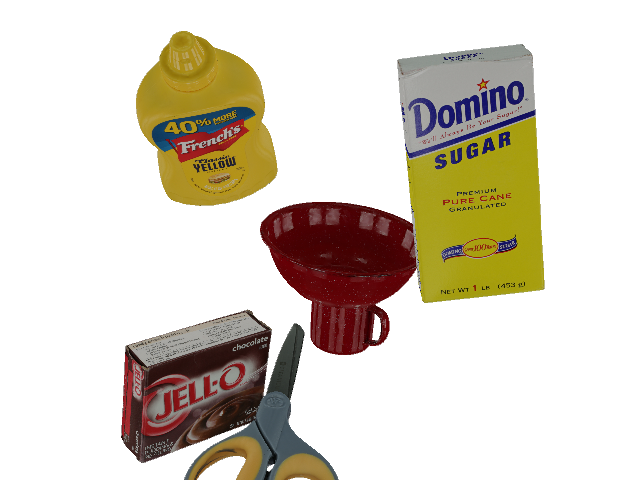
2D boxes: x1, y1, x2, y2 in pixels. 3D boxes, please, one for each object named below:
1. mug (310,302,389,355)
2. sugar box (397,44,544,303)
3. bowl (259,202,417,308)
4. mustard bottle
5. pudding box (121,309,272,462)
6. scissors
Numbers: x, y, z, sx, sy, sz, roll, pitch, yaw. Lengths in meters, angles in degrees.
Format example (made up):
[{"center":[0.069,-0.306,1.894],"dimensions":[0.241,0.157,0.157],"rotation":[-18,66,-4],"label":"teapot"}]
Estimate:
[{"center":[0.039,0.098,1.371],"dimensions":[0.117,0.081,0.093],"rotation":[19,29,31],"label":"mug"},{"center":[0.109,-0.047,0.770],"dimensions":[0.093,0.176,0.048],"rotation":[-7,22,2],"label":"sugar box"},{"center":[0.021,0.019,1.008],"dimensions":[0.162,0.055,0.162],"rotation":[5,24,-3],"label":"bowl"},{"center":[-0.089,-0.096,0.816],"dimensions":[0.096,0.058,0.191],"rotation":[-10,-26,-1],"label":"mustard bottle"},{"center":[-0.095,0.110,0.818],"dimensions":[0.113,0.090,0.039],"rotation":[-17,39,-36],"label":"pudding box"},{"center":[-0.013,0.111,0.641],"dimensions":[0.096,0.016,0.201],"rotation":[14,31,19],"label":"scissors"}]
